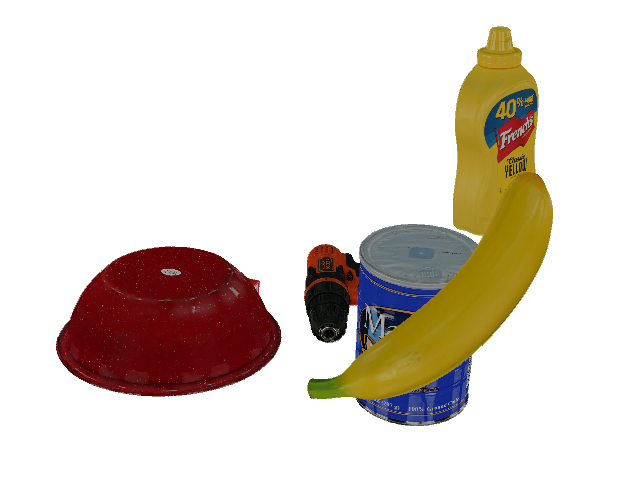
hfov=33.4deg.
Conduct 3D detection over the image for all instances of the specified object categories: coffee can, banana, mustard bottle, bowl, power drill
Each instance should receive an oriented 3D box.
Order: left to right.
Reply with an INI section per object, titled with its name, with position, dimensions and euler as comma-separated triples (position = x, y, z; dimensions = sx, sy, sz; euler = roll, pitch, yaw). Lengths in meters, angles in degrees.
[bowl]
position = -0.108, 0.047, 0.763
dimensions = 0.162, 0.055, 0.162
euler = 1, 23, -1
[power drill]
position = 0.074, 0.056, 1.230
dimensions = 0.187, 0.057, 0.184
euler = -2, 28, -1
[coffee can]
position = 0.081, 0.071, 0.908
dimensions = 0.103, 0.140, 0.103
euler = 1, 27, -1
[banana]
position = 0.079, 0.026, 0.593
dimensions = 0.197, 0.037, 0.070
euler = -41, 43, -22
[mustard bottle]
position = 0.168, -0.107, 1.017
dimensions = 0.096, 0.192, 0.058
euler = -20, 28, -36

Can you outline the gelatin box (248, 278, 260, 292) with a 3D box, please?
[gelatin box]
position = -0.112, 0.061, 1.052
dimensions = 0.073, 0.030, 0.089
euler = 12, 30, 26
